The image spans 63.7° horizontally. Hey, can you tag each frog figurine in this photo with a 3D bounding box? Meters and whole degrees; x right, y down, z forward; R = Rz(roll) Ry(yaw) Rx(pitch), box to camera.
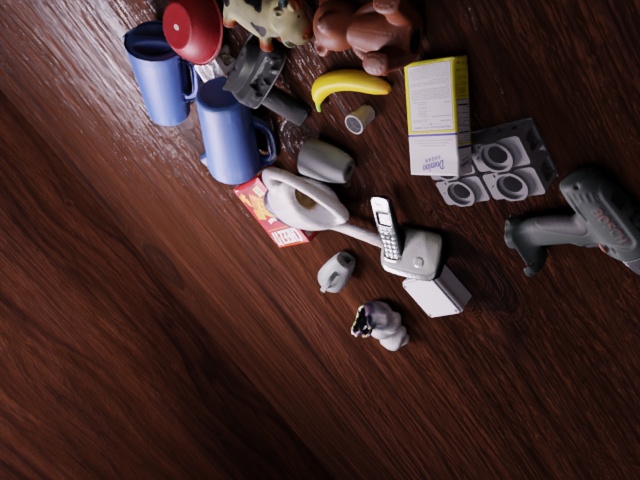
[{"bbox_3d":[0.178,0.230,1.385,0.159,0.125,0.135,14,148,-21],"label":"frog figurine"}]

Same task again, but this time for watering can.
[{"bbox_3d":[0.004,-0.060,1.188,0.345,0.105,0.224,33,167,-19],"label":"watering can"}]
